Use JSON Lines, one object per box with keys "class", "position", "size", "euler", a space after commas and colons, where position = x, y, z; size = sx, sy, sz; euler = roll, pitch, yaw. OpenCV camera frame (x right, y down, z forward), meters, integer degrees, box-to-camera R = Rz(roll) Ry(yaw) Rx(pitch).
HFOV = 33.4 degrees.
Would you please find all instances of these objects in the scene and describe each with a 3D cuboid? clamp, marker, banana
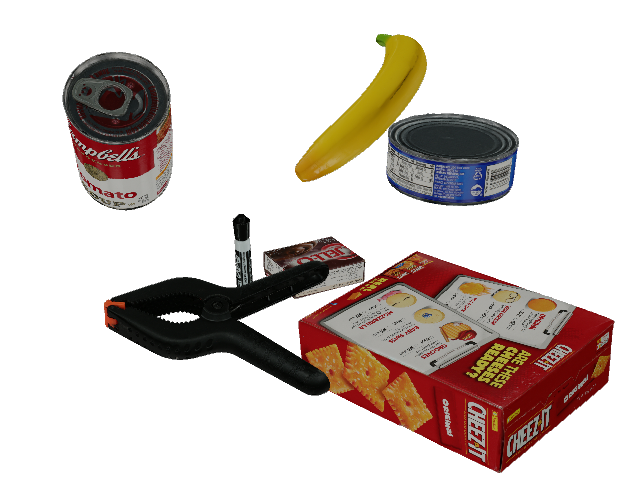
{"class": "clamp", "position": [-0.087, 0.077, 0.951], "size": [0.210, 0.036, 0.164], "euler": [-1, 37, -8]}
{"class": "marker", "position": [-0.086, 0.024, 1.186], "size": [0.020, 0.121, 0.020], "euler": [-1, 33, 0]}
{"class": "banana", "position": [0.046, -0.119, 0.906], "size": [0.070, 0.037, 0.197], "euler": [-17, 32, 44]}

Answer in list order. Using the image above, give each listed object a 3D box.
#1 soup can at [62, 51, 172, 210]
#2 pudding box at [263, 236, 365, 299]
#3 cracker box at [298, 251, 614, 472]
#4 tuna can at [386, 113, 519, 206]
{"class": "soup can", "position": [-0.135, -0.072, 0.723], "size": [0.068, 0.068, 0.102], "euler": [0, -24, -7]}
{"class": "pudding box", "position": [-0.009, 0.036, 1.451], "size": [0.113, 0.039, 0.090], "euler": [-15, 27, -26]}
{"class": "cracker box", "position": [0.113, 0.095, 0.910], "size": [0.214, 0.072, 0.163], "euler": [21, 36, 40]}
{"class": "tuna can", "position": [0.087, -0.054, 0.706], "size": [0.086, 0.034, 0.086], "euler": [1, 26, -1]}
